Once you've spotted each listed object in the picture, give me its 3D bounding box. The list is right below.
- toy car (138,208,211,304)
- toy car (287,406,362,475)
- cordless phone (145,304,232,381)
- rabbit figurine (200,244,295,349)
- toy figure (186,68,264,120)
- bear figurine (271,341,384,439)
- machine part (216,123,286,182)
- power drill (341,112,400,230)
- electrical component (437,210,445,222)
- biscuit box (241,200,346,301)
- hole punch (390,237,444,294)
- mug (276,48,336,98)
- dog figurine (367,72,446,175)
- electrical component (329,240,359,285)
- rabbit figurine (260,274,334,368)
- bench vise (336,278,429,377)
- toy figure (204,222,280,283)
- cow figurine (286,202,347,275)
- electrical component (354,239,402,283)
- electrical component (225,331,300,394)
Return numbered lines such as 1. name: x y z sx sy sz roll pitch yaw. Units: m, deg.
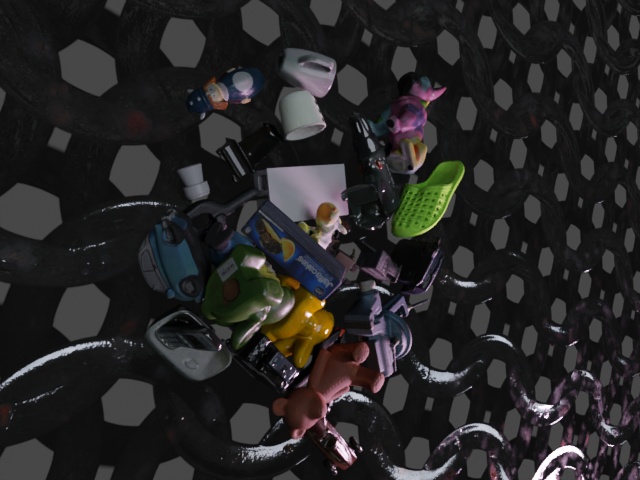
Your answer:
1. toy car: -0.250 0.036 0.901 0.103 0.109 0.161 -18 112 4
2. toy car: 0.016 0.415 1.121 0.089 0.053 0.202 -39 113 -11
3. cordless phone: -0.194 0.177 0.897 0.089 0.184 0.146 -51 118 -29
4. rabbit figurine: -0.110 0.112 0.920 0.159 0.121 0.170 -48 146 7
5. toy figure: -0.175 -0.274 0.985 0.154 0.057 0.064 -32 70 -30
6. bear figurine: 0.011 0.290 1.033 0.196 0.132 0.120 -43 117 -37
7. machine part: -0.130 -0.176 1.029 0.139 0.039 0.084 -40 107 -27
8. power drill: 0.099 -0.134 1.137 0.207 0.086 0.231 -78 146 -56
9. electrical component: 0.275 -0.073 1.336 0.094 0.021 0.063 -25 104 -33
10. biscuit box: -0.046 0.020 0.982 0.202 0.059 0.063 41 24 -6
11. hole punch: 0.229 0.068 1.252 0.092 0.116 0.142 48 64 -36
12. mug: -0.028 -0.338 1.065 0.107 0.110 0.080 12 89 -22
13. dog figurine: 0.214 -0.276 1.240 0.219 0.109 0.191 -43 114 -31
14. electrical component: 0.039 0.046 1.154 0.102 0.045 0.078 27 104 -31
15. rabbit figurine: -0.032 0.167 1.063 0.173 0.122 0.162 31 75 -52
16. bench vise: 0.139 0.172 1.188 0.240 0.129 0.223 -27 97 -54
17. toy figure: -0.147 0.046 0.979 0.089 0.082 0.180 -33 135 5
18. cow figurine: -0.001 -0.002 1.061 0.098 0.167 0.068 5 45 -48
19. electrical component: 0.118 0.047 1.190 0.119 0.075 0.048 36 70 -35
20. electrical component: -0.104 0.223 0.993 0.058 0.134 0.114 -52 120 -22
